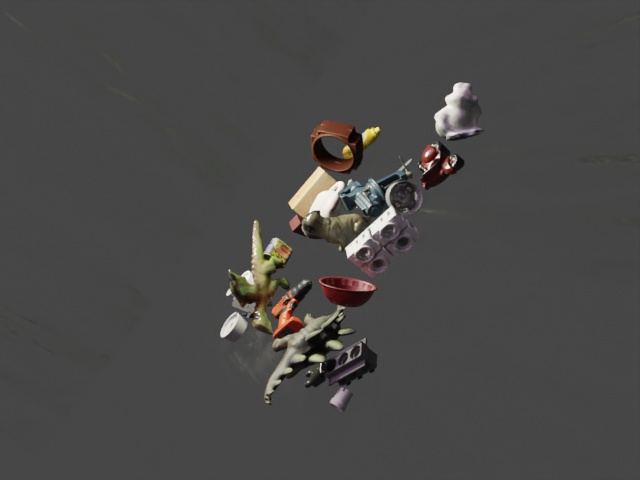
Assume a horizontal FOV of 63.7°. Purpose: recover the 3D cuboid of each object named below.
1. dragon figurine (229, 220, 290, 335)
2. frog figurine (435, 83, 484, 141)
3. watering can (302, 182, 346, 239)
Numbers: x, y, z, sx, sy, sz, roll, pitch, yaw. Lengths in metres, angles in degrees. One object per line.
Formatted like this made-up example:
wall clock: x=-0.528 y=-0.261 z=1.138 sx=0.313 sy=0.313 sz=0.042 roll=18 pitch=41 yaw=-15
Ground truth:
dragon figurine: x=-0.231 y=0.131 z=1.805 sx=0.121 sy=0.413 sz=0.243 roll=-23 pitch=-8 yaw=25
frog figurine: x=0.406 y=-0.377 z=1.523 sx=0.137 sy=0.159 sz=0.123 roll=-10 pitch=0 yaw=12
watering can: x=0.006 y=-0.099 z=1.964 sx=0.228 sy=0.103 sz=0.343 roll=-64 pitch=11 yaw=-23
